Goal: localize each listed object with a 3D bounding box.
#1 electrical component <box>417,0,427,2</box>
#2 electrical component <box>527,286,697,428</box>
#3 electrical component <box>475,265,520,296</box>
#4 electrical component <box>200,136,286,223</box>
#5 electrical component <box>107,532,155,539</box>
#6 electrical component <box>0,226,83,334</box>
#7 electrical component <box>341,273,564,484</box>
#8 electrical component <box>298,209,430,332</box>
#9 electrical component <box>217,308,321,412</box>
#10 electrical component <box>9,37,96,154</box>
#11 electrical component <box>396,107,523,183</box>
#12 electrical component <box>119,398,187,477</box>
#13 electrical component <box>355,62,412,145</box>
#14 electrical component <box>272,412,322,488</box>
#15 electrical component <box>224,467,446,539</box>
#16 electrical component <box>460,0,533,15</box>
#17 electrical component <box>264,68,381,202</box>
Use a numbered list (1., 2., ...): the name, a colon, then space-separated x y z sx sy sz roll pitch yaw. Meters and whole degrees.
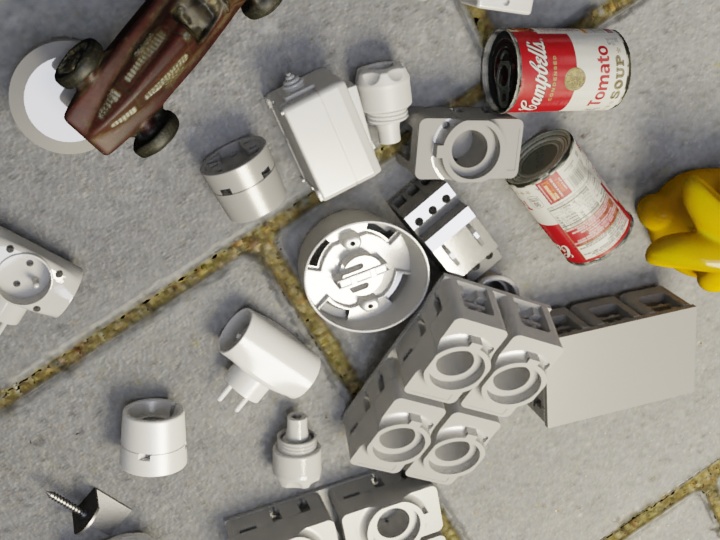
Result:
1. electrical component: 0.039 -0.239 0.808 0.057 0.058 0.078 31 98 -23
2. electrical component: 0.225 0.076 0.987 0.150 0.061 0.089 -11 113 -14
3. electrical component: 0.106 0.016 0.929 0.045 0.055 0.045 -6 112 -16
4. electrical component: -0.089 -0.069 0.833 0.055 0.055 0.047 -29 120 -6
5. electrical component: -0.199 0.263 0.909 0.080 0.080 0.051 -11 108 -14
6. electrical component: -0.264 0.015 0.812 0.077 0.044 0.079 31 99 -26
7. electrical component: 0.075 0.101 0.910 0.105 0.060 0.186 17 127 -23
8. electrical component: 0.000 0.000 0.882 0.099 0.064 0.099 -6 112 -16
9. electrical component: -0.087 0.083 0.897 0.077 0.043 0.079 37 95 -27
10. electrical component: -0.210 -0.127 0.772 0.080 0.051 0.080 -6 112 -16
11. electrical component: 0.082 -0.103 0.875 0.089 0.055 0.050 -2 111 -18
12. electrical component: -0.170 0.136 0.884 0.055 0.055 0.047 -2 107 -18
13. electrical component: 0.020 -0.131 0.851 0.043 0.043 0.062 -14 115 -13
14. electrical component: -0.055 0.155 0.935 0.043 0.043 0.062 -5 109 -17
15. electrical component: -0.017 0.255 0.976 0.186 0.060 0.105 -16 114 -12
16. electrical component: 0.117 -0.231 0.826 0.047 0.076 0.065 3 109 -19
17. electrical component: -0.028 -0.113 0.831 0.061 0.061 0.096 -28 116 -7
